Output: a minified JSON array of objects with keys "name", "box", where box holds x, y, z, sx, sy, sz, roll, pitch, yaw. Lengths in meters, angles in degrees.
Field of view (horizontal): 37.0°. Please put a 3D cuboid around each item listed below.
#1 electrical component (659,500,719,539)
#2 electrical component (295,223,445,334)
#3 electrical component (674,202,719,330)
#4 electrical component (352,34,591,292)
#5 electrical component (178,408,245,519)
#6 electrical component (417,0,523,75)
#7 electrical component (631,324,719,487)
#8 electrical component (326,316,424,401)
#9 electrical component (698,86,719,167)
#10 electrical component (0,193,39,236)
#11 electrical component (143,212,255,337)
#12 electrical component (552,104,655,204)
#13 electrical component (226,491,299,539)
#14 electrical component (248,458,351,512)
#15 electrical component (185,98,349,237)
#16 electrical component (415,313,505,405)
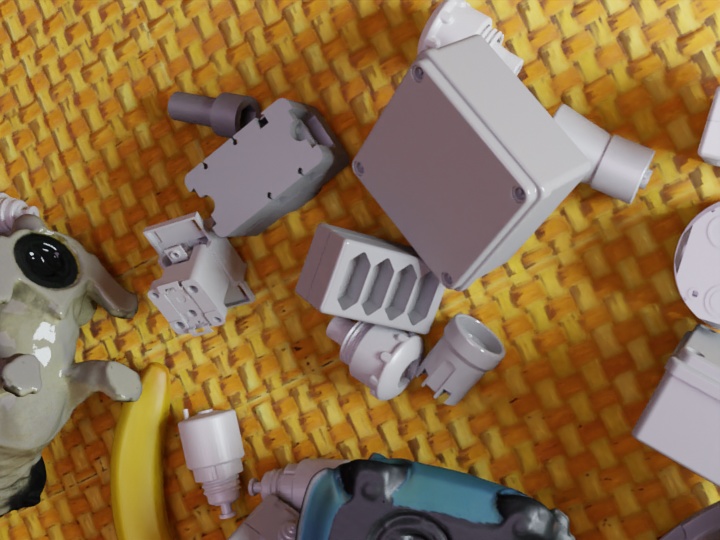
[{"name":"electrical component","box":[0.202,0.179,0.595,0.108,0.108,0.060,-40,85,18]},{"name":"electrical component","box":[0.000,0.000,0.683,0.076,0.083,0.047,34,107,55]},{"name":"electrical component","box":[0.218,-0.002,0.608,0.080,0.051,0.080,1,93,20]},{"name":"electrical component","box":[0.062,-0.062,0.635,0.108,0.056,0.108,52,143,14]},{"name":"electrical component","box":[-0.099,0.131,0.738,0.040,0.040,0.078,-14,88,21]},{"name":"electrical component","box":[0.070,-0.136,0.662,0.062,0.048,0.048,31,103,10]},{"name":"electrical component","box":[0.213,0.084,0.583,0.109,0.109,0.056,30,105,17]},{"name":"electrical component","box":[0.007,0.051,0.694,0.062,0.048,0.048,32,103,24]},{"name":"electrical component","box":[0.223,-0.093,0.595,0.047,0.066,0.076,17,98,19]},{"name":"electrical component","box":[-0.274,-0.040,0.796,0.078,0.040,0.040,-1,92,21]},{"name":"electrical component","box":[-0.109,0.005,0.717,0.042,0.063,0.081,-16,127,21]},{"name":"electrical component","box":[0.141,-0.066,0.640,0.065,0.044,0.044,25,101,13]},{"name":"electrical component","box":[-0.056,0.196,0.692,0.062,0.061,0.096,32,137,16]},{"name":"electrical component","box":[-0.037,0.145,0.715,0.078,0.040,0.040,-2,92,20]},{"name":"electrical component","box":[-0.059,-0.065,0.706,0.089,0.056,0.050,-36,80,18]},{"name":"electrical component","box":[0.062,0.057,0.676,0.040,0.040,0.046,43,111,14]}]
